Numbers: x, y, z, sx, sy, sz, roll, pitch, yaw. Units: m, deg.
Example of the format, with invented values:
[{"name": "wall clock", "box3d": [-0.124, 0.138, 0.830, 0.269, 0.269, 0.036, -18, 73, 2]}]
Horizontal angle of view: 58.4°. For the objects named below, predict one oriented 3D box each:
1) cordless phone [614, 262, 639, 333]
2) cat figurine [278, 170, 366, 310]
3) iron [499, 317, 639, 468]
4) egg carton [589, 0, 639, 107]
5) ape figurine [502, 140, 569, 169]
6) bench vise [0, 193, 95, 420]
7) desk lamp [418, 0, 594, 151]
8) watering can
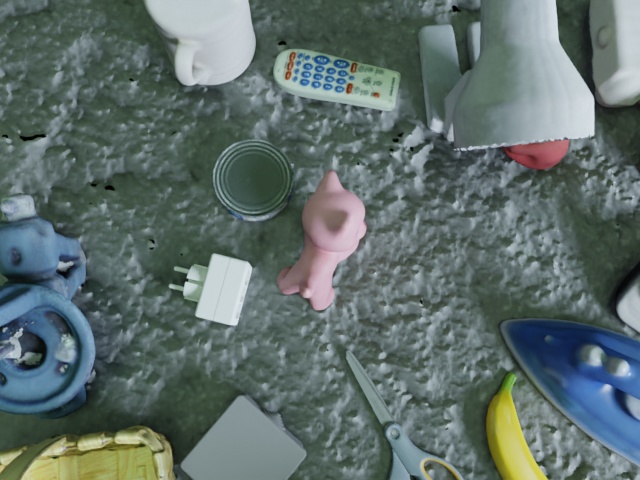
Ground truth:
[{"name": "cordless phone", "box3d": [0.393, 0.063, 0.545, 0.147, 0.185, 0.094, 28, 81, 2]}, {"name": "cat figurine", "box3d": [0.005, 0.002, 0.570, 0.067, 0.117, 0.128, 22, 81, 1]}, {"name": "iron", "box3d": [0.308, 0.146, 0.551, 0.258, 0.141, 0.119, 29, 81, 2]}, {"name": "egg carton", "box3d": [0.357, -0.221, 0.645, 0.107, 0.069, 0.150, -1, 81, -3]}, {"name": "ape figurine", "box3d": [0.238, -0.118, 0.612, 0.078, 0.092, 0.076, -24, 83, -6]}, {"name": "bench vise", "box3d": [-0.279, 0.062, 0.496, 0.121, 0.219, 0.207, -26, 83, -6]}, {"name": "desk lamp", "box3d": [0.168, -0.163, 0.554, 0.118, 0.213, 0.203, -6, 82, -3]}, {"name": "watering can", "box3d": [-0.122, -0.246, 0.563, 0.101, 0.194, 0.173, -14, 82, -4]}]
